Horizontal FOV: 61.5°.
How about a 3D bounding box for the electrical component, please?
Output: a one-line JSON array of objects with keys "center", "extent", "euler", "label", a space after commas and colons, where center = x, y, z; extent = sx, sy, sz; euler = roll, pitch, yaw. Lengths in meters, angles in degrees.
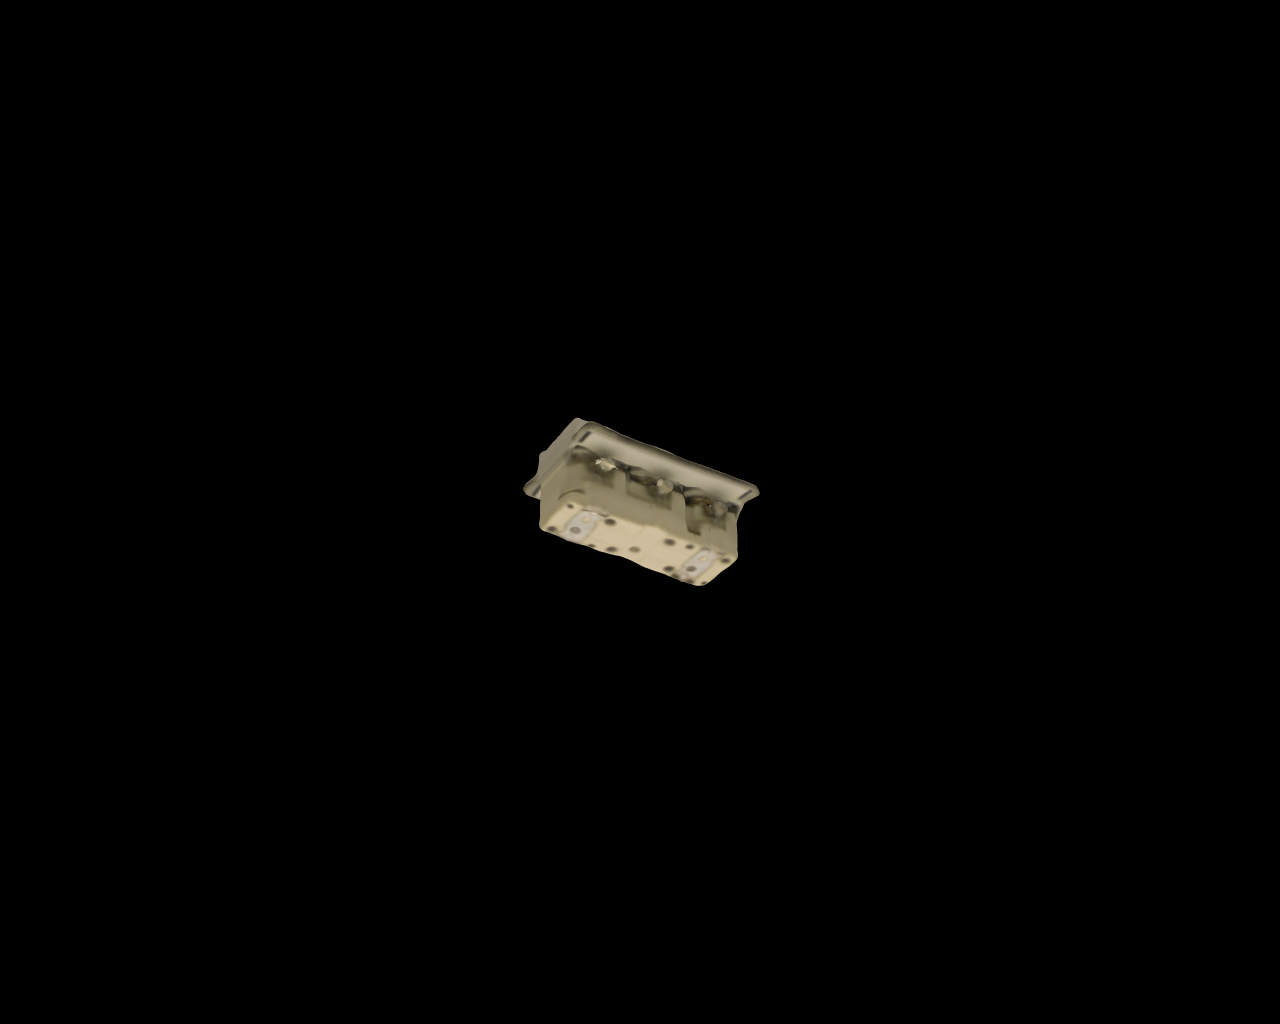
[{"center": [0.001, -0.003, 0.650], "extent": [0.121, 0.063, 0.078], "euler": [21, -40, -26], "label": "electrical component"}]
